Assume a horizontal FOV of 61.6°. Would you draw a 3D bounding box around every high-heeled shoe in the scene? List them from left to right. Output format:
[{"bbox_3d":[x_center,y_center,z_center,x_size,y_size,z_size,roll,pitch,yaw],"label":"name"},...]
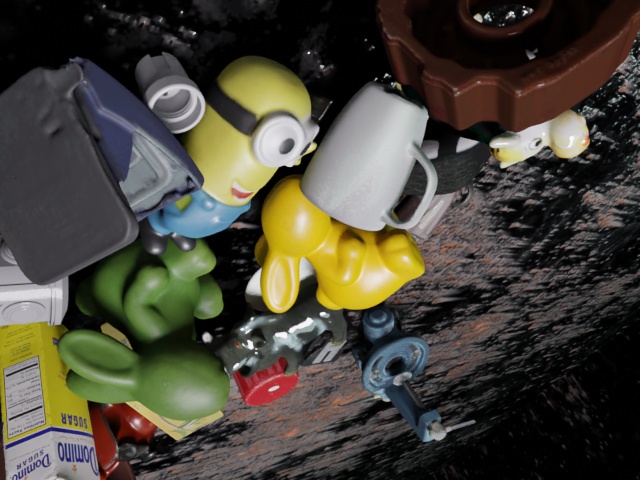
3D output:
[{"bbox_3d":[0.155,-0.134,0.561,0.249,0.145,0.086,-9,157,19],"label":"high-heeled shoe"}]

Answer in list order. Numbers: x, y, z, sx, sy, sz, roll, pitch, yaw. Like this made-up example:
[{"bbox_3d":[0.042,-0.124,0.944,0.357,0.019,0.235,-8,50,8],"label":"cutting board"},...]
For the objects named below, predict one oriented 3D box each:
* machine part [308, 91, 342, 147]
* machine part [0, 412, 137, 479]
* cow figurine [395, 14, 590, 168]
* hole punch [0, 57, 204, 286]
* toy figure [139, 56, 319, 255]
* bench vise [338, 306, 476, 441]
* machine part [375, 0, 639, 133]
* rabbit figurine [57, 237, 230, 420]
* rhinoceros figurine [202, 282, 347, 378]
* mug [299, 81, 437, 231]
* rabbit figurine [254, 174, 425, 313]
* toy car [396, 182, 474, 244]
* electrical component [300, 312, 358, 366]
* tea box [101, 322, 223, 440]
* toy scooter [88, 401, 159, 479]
[{"bbox_3d":[0.024,-0.097,0.503,0.084,0.039,0.138,-40,148,23],"label":"machine part"},{"bbox_3d":[-0.296,0.289,0.611,0.087,0.201,0.201,-35,147,2],"label":"machine part"},{"bbox_3d":[0.136,-0.114,0.449,0.098,0.167,0.068,-39,152,10],"label":"cow figurine"},{"bbox_3d":[-0.155,-0.048,0.354,0.142,0.115,0.092,-21,-168,31],"label":"hole punch"},{"bbox_3d":[-0.081,-0.062,0.424,0.180,0.089,0.082,-38,-170,26],"label":"toy figure"},{"bbox_3d":[0.124,0.229,0.857,0.129,0.241,0.223,-13,127,-21],"label":"bench vise"},{"bbox_3d":[0.132,-0.160,0.387,0.179,0.179,0.056,-33,150,2],"label":"machine part"},{"bbox_3d":[-0.148,0.084,0.482,0.159,0.170,0.121,-14,143,-26],"label":"rabbit figurine"},{"bbox_3d":[-0.055,0.116,0.652,0.190,0.073,0.112,-27,149,-5],"label":"rhinoceros figurine"},{"bbox_3d":[0.047,-0.066,0.437,0.081,0.110,0.107,-2,124,-49],"label":"mug"},{"bbox_3d":[-0.001,-0.002,0.569,0.162,0.122,0.173,-33,134,20],"label":"rabbit figurine"},{"bbox_3d":[0.113,-0.015,0.674,0.089,0.053,0.202,12,129,-43],"label":"toy car"},{"bbox_3d":[-0.006,0.162,0.820,0.075,0.048,0.119,7,130,-43],"label":"electrical component"},{"bbox_3d":[-0.178,0.155,0.624,0.068,0.098,0.169,-25,145,-10],"label":"tea box"},{"bbox_3d":[-0.244,0.219,0.621,0.075,0.135,0.183,-37,148,7],"label":"toy scooter"}]
